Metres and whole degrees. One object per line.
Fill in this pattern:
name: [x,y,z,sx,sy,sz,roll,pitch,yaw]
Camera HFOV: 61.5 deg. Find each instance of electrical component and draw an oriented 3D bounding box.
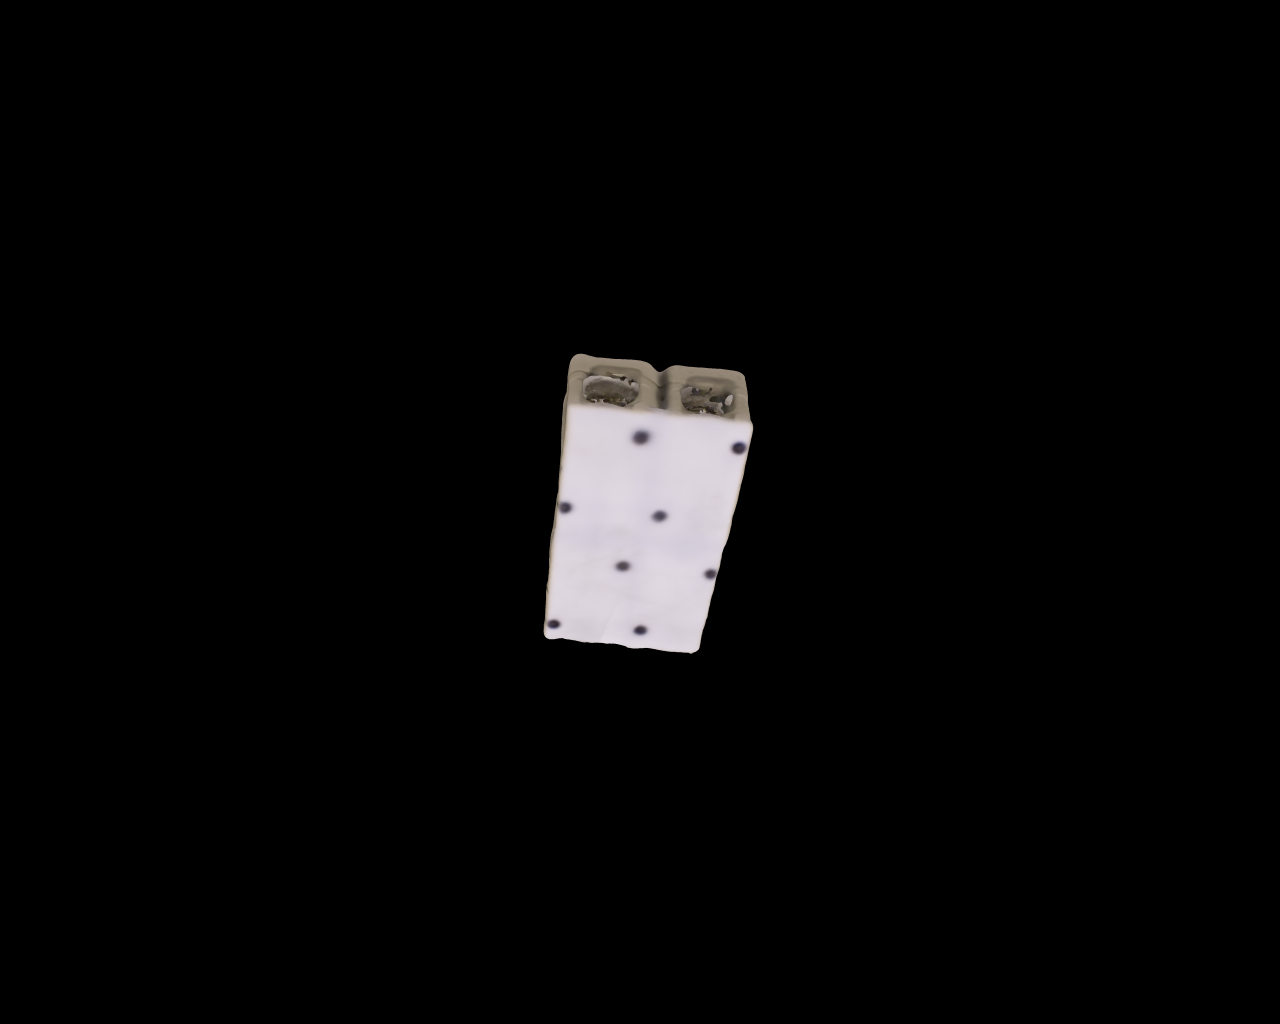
electrical component: [0.001,-0.003,0.650,0.105,0.186,0.060,5,40,-4]
